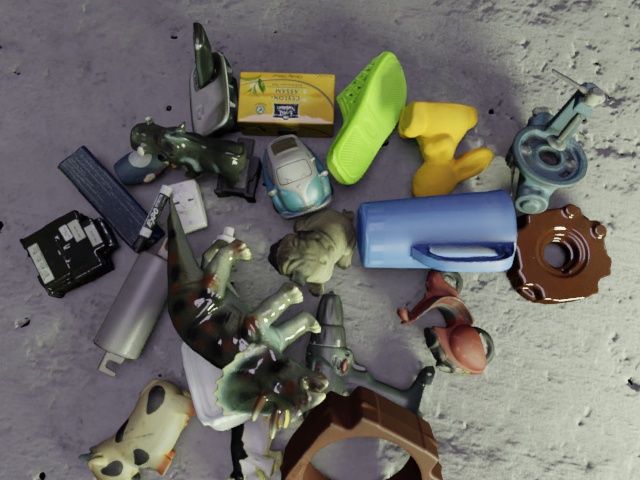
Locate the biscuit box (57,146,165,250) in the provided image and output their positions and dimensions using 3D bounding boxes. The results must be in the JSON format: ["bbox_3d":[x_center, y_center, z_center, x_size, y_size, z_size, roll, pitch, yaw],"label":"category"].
[{"bbox_3d":[-0.359,-0.067,0.930,0.063,0.059,0.203,-43,82,-10],"label":"biscuit box"}]

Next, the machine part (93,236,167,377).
[{"bbox_3d":[-0.299,0.105,0.887,0.079,0.079,0.243,25,81,4],"label":"machine part"}]

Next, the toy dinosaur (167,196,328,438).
[{"bbox_3d":[-0.142,0.111,0.781,0.405,0.131,0.192,35,66,22],"label":"toy dinosaur"}]

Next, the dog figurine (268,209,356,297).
[{"bbox_3d":[0.000,0.001,0.852,0.121,0.190,0.172,26,78,4],"label":"dog figurine"}]

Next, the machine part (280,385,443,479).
[{"bbox_3d":[0.060,0.329,0.792,0.201,0.087,0.201,31,110,-10],"label":"machine part"}]

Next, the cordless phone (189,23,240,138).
[{"bbox_3d":[-0.186,-0.263,0.907,0.089,0.184,0.146,-5,79,-6],"label":"cordless phone"}]

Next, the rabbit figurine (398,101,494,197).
[{"bbox_3d":[0.208,-0.148,0.937,0.162,0.122,0.173,6,93,-9],"label":"rabbit figurine"}]

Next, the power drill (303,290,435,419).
[{"bbox_3d":[0.076,0.213,0.867,0.207,0.086,0.232,15,81,-1],"label":"power drill"}]

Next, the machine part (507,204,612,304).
[{"bbox_3d":[0.404,0.025,0.917,0.179,0.056,0.179,0,80,1],"label":"machine part"}]

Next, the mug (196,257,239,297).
[{"bbox_3d":[-0.196,0.088,0.895,0.110,0.080,0.107,-25,70,-2],"label":"mug"}]

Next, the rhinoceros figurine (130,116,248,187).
[{"bbox_3d":[-0.213,-0.144,0.877,0.190,0.112,0.073,14,84,2],"label":"rhinoceros figurine"}]

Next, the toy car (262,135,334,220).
[{"bbox_3d":[-0.046,-0.122,0.904,0.109,0.102,0.162,-19,57,-3],"label":"toy car"}]

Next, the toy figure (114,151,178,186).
[{"bbox_3d":[-0.282,-0.143,0.948,0.154,0.058,0.064,-25,99,-7],"label":"toy figure"}]

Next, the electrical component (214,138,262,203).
[{"bbox_3d":[-0.140,-0.129,0.950,0.075,0.047,0.119,11,81,1],"label":"electrical component"}]

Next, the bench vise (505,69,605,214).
[{"bbox_3d":[0.376,-0.165,0.853,0.129,0.240,0.223,29,62,8],"label":"bench vise"}]

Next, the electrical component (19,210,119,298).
[{"bbox_3d":[-0.417,0.019,0.914,0.134,0.058,0.115,-28,82,-6],"label":"electrical component"}]

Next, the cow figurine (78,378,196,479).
[{"bbox_3d":[-0.285,0.311,0.844,0.127,0.085,0.195,28,82,-1],"label":"cow figurine"}]

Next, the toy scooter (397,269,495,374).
[{"bbox_3d":[0.196,0.140,0.870,0.135,0.075,0.184,-14,76,-29],"label":"toy scooter"}]

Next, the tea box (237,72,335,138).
[{"bbox_3d":[-0.058,-0.240,0.961,0.170,0.068,0.098,0,79,-1],"label":"tea box"}]

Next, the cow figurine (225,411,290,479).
[{"bbox_3d":[-0.109,0.335,0.846,0.098,0.068,0.167,12,75,8],"label":"cow figurine"}]
